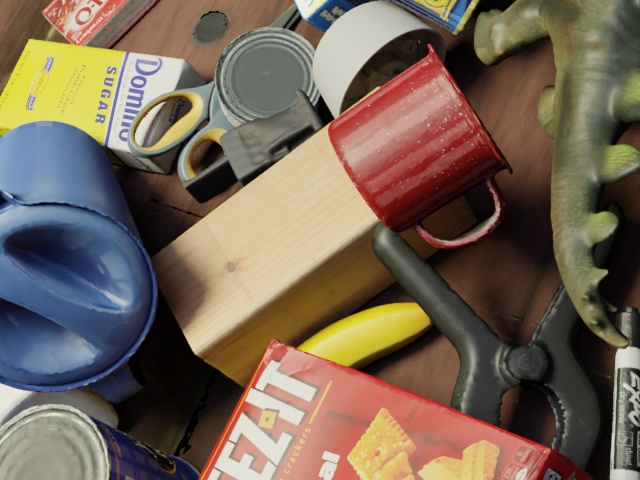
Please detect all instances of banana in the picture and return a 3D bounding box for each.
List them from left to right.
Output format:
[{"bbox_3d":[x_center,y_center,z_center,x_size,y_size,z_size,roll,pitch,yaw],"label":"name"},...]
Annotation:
[{"bbox_3d":[-0.005,0.108,0.736,0.070,0.037,0.198,38,86,19],"label":"banana"}]

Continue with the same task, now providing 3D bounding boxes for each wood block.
[{"bbox_3d":[-0.005,0.000,0.754,0.206,0.090,0.091,-36,58,4],"label":"wood block"}]

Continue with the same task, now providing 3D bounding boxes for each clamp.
[{"bbox_3d":[0.115,0.075,0.669,0.164,0.036,0.210,1,76,0],"label":"clamp"}]

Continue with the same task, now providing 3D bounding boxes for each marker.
[{"bbox_3d":[0.191,0.099,0.660,0.020,0.020,0.121,-2,65,23],"label":"marker"}]

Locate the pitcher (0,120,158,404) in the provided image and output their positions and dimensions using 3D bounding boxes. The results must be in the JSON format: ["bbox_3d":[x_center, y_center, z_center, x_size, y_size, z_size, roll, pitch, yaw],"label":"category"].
[{"bbox_3d":[-0.191,0.004,0.776,0.243,0.144,0.149,-122,46,-64],"label":"pitcher"}]

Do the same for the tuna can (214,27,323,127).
[{"bbox_3d":[-0.039,-0.122,0.844,0.086,0.034,0.086,0,74,0],"label":"tuna can"}]

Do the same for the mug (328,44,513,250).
[{"bbox_3d":[0.065,-0.048,0.648,0.081,0.093,0.117,-33,85,11],"label":"mug"}]

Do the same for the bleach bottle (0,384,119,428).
[{"bbox_3d":[-0.248,0.062,0.840,0.068,0.102,0.251,-40,48,-1],"label":"bleach bottle"}]

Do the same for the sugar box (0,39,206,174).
[{"bbox_3d":[-0.194,-0.118,0.922,0.176,0.048,0.093,10,71,29],"label":"sugar box"}]

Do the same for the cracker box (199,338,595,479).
[{"bbox_3d":[0.023,0.165,0.608,0.214,0.072,0.164,17,73,42],"label":"cracker box"}]

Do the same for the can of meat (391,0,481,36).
[{"bbox_3d":[0.084,-0.206,0.748,0.084,0.057,0.102,28,112,-2],"label":"can of meat"}]

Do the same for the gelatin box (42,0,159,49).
[{"bbox_3d":[-0.202,-0.217,0.983,0.089,0.030,0.073,-45,57,-1],"label":"gelatin box"}]

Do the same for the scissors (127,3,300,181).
[{"bbox_3d":[-0.063,-0.115,0.873,0.201,0.016,0.096,-35,87,-17],"label":"scissors"}]

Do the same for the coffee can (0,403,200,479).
[{"bbox_3d":[-0.145,0.176,0.701,0.103,0.140,0.103,-10,62,20],"label":"coffee can"}]
